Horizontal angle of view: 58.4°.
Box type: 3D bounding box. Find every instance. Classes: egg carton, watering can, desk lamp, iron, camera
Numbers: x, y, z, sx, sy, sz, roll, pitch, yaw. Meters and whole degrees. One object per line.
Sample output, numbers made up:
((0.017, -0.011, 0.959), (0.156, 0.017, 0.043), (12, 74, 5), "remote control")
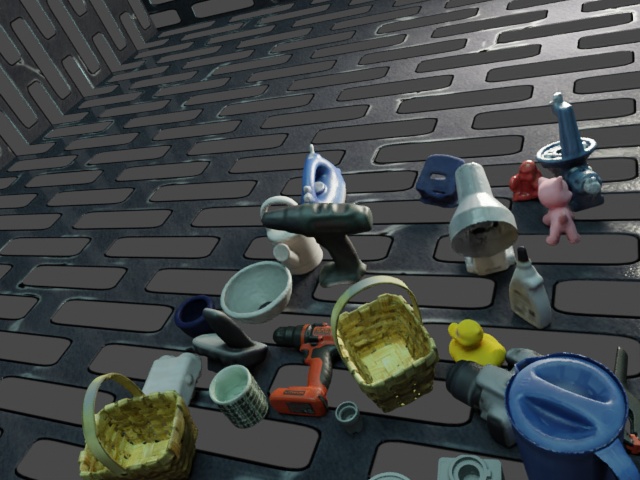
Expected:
((-0.298, 0.298, 1.157), (0.107, 0.070, 0.150), (-10, 40, 17), "egg carton")
((-0.069, -0.015, 1.307), (0.101, 0.194, 0.172), (-25, 38, -1), "watering can")
((0.310, -0.029, 1.109), (0.117, 0.214, 0.203), (-13, 39, 14), "desk lamp")
((-0.012, -0.124, 1.450), (0.118, 0.142, 0.258), (-11, 39, 16), "iron")
((0.280, 0.227, 0.914), (0.136, 0.101, 0.143), (21, 56, 43), "camera")

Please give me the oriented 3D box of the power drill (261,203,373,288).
((0.011, 0.004, 1.230), (0.229, 0.209, 0.075), (-11, 39, 16), "power drill")

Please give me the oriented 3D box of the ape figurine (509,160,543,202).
((0.457, -0.134, 1.258), (0.076, 0.092, 0.077), (-34, 39, -13), "ape figurine")

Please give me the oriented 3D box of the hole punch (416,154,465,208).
((0.288, -0.140, 1.353), (0.108, 0.091, 0.101), (15, 52, 39), "hole punch")

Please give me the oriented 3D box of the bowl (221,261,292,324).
((-0.130, 0.129, 1.266), (0.167, 0.075, 0.167), (-14, 39, 12), "bowl")

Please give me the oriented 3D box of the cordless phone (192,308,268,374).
((-0.200, 0.187, 1.142), (0.147, 0.185, 0.094), (4, 46, 32), "cordless phone")

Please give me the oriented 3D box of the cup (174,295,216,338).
((-0.246, 0.183, 1.246), (0.117, 0.095, 0.092), (3, 45, 31), "cup")

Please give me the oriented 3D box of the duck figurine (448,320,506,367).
((0.268, 0.176, 0.992), (0.104, 0.086, 0.078), (17, 53, 40), "duck figurine")

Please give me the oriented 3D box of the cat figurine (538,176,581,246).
((0.477, -0.071, 1.150), (0.067, 0.118, 0.128), (-10, 40, 17), "cat figurine")

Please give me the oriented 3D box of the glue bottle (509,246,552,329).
((0.359, 0.076, 0.992), (0.037, 0.173, 0.078), (-33, 39, -12), "glue bottle")

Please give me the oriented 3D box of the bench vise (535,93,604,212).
((0.528, -0.184, 1.174), (0.121, 0.220, 0.206), (-28, 38, -6), "bench vise")
